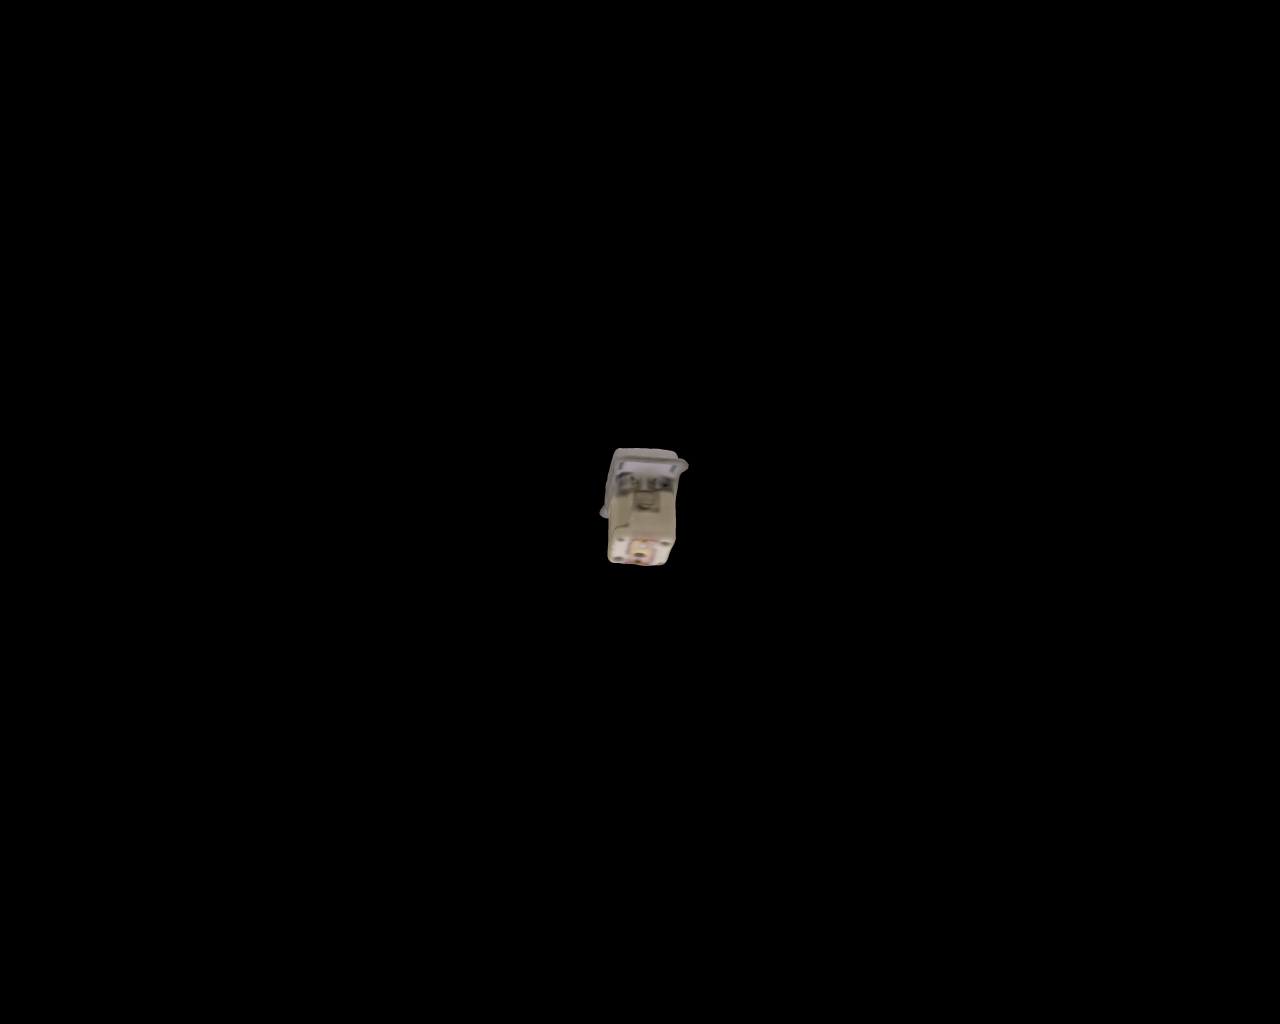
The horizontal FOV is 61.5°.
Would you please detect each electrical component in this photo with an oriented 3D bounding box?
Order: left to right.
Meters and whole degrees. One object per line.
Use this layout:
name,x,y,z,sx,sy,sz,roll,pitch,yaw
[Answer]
electrical component,0.001,-0.003,0.650,0.042,0.064,0.081,3,-26,-7
